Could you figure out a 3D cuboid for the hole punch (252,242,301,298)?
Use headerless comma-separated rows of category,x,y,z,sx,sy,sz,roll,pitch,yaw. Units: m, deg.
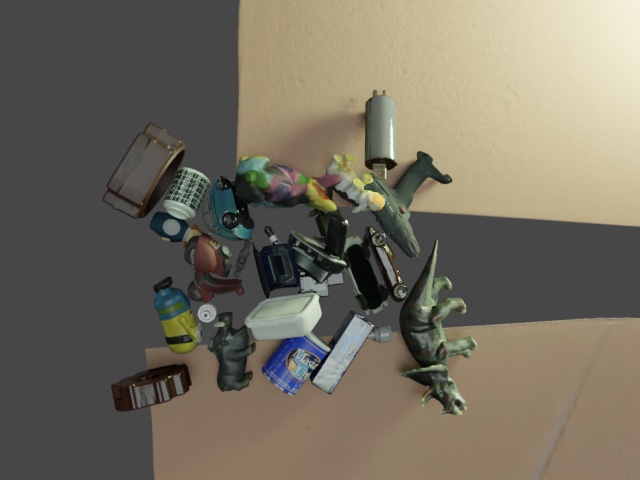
hole punch,-0.106,0.066,1.270,0.092,0.116,0.142,-18,97,-12

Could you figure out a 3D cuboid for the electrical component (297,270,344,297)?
electrical component,0.002,0.104,1.319,0.119,0.048,0.074,-3,93,-5

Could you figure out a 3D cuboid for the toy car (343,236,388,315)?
toy car,0.105,0.087,1.327,0.073,0.056,0.201,-24,96,-12

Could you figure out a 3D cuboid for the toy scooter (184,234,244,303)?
toy scooter,-0.240,0.075,1.245,0.135,0.075,0.183,11,121,9

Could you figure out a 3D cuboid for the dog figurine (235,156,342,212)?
dog figurine,-0.065,-0.123,1.236,0.219,0.191,0.108,7,84,15

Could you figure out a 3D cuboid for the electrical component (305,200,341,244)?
electrical component,0.014,-0.041,1.319,0.078,0.045,0.102,-29,98,-34

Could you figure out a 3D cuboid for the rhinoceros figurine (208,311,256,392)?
rhinoceros figurine,-0.212,0.267,1.289,0.112,0.073,0.190,-1,93,4

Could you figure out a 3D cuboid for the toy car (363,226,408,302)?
toy car,0.163,0.057,1.316,0.053,0.089,0.202,-22,92,-6

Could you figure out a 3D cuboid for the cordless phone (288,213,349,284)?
cordless phone,-0.003,-0.004,1.233,0.147,0.184,0.089,34,50,21

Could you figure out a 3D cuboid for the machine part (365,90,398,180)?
machine part,0.146,-0.255,1.285,0.079,0.079,0.243,4,70,-7

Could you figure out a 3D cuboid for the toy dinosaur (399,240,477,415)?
toy dinosaur,0.265,0.219,1.324,0.192,0.131,0.404,-18,87,-6

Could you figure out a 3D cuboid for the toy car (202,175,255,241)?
toy car,-0.227,-0.065,1.261,0.103,0.109,0.161,-20,81,15

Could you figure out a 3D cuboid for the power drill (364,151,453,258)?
power drill,0.226,-0.100,1.330,0.207,0.086,0.232,-42,93,4

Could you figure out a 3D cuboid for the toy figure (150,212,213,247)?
toy figure,-0.324,-0.015,1.272,0.154,0.058,0.064,25,111,-9

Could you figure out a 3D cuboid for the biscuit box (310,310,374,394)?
biscuit box,0.052,0.273,1.321,0.059,0.063,0.202,34,87,-6

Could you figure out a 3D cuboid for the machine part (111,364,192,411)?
machine part,-0.380,0.330,1.220,0.179,0.179,0.056,-11,90,-6

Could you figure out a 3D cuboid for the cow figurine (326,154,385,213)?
cow figurine,0.078,-0.119,1.278,0.068,0.098,0.167,-20,66,-41

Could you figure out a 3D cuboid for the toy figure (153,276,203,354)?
toy figure,-0.340,0.180,1.264,0.089,0.082,0.180,-22,102,13

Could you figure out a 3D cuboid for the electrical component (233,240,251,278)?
electrical component,-0.186,0.047,1.285,0.021,0.063,0.094,21,90,-7

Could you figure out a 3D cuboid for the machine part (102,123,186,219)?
machine part,-0.380,-0.148,1.188,0.087,0.201,0.201,33,87,-9
